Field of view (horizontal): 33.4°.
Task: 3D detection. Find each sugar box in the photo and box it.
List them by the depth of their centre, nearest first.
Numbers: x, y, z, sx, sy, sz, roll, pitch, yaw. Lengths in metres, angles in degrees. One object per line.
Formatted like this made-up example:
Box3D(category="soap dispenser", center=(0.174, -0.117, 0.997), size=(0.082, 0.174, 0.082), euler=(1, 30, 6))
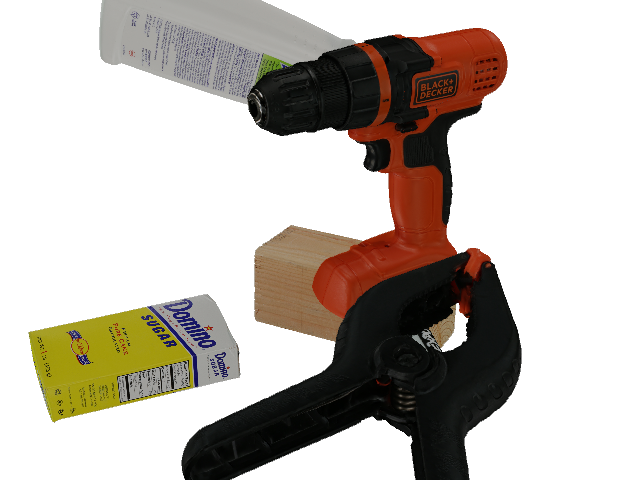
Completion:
Box3D(category="sugar box", center=(-0.171, 0.104, 0.982), size=(0.176, 0.048, 0.093), euler=(-14, 35, -17))

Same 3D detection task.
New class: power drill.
Box3D(category="power drill", center=(0.036, -0.042, 0.704), size=(0.184, 0.188, 0.057), euler=(-15, 36, -26))

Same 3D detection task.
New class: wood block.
Box3D(category="wood block", center=(0.038, 0.057, 1.173), size=(0.206, 0.091, 0.090), euler=(13, 26, 24))

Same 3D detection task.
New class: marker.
Box3D(category="marker", center=(0.084, 0.085, 0.838), size=(0.020, 0.020, 0.121), euler=(0, 28, -15))

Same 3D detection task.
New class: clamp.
Box3D(category="clamp", center=(0.041, 0.067, 0.435), size=(0.120, 0.039, 0.171), euler=(32, 52, 22))

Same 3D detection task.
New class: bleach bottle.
Box3D(category="bleach bottle", center=(-0.050, -0.145, 0.858), size=(0.251, 0.068, 0.103), euler=(22, -31, 0))
